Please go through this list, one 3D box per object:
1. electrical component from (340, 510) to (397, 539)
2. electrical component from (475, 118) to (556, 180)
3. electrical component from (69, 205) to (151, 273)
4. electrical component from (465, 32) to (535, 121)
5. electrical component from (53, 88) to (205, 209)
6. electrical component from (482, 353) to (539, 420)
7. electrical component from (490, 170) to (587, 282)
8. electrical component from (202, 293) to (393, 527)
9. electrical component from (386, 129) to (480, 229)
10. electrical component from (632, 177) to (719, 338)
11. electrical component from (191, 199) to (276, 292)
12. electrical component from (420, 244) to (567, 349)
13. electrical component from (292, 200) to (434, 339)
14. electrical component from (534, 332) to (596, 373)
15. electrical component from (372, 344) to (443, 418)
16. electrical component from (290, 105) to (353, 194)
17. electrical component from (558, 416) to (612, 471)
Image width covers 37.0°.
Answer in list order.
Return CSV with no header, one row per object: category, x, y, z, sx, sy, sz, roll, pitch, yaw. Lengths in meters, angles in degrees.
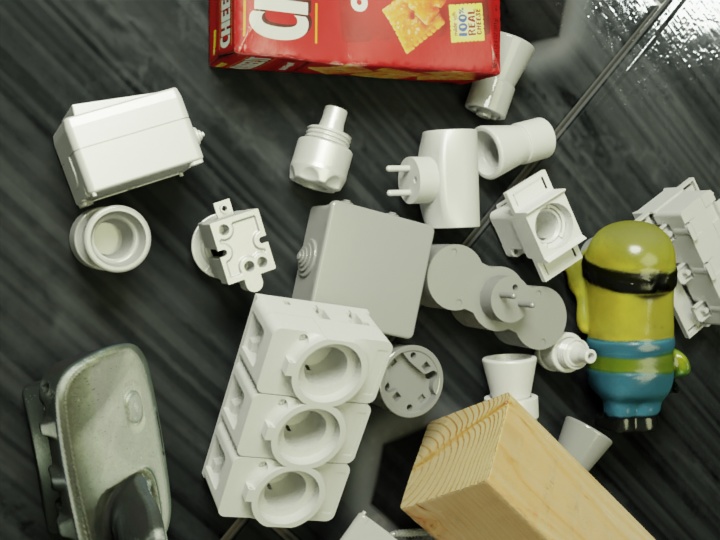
electrical component,0.007,0.226,0.809,0.062,0.096,0.061,35,75,8
electrical component,0.127,-0.102,0.881,0.065,0.044,0.044,-17,99,-29
electrical component,-0.171,-0.021,0.732,0.045,0.055,0.045,-1,92,-26
electrical component,0.110,-0.155,0.871,0.044,0.044,0.065,20,88,-25
electrical component,-0.154,-0.088,0.732,0.096,0.062,0.061,-21,93,-23
electrical component,0.124,0.099,0.883,0.045,0.045,0.055,-4,94,-25
electrical component,0.143,-0.036,0.877,0.042,0.064,0.081,-30,104,-20
electrical component,-0.045,0.102,0.764,0.089,0.061,0.150,9,111,-26
electrical component,0.056,-0.071,0.846,0.079,0.043,0.077,-4,93,-25
electrical component,0.302,-0.010,0.954,0.079,0.063,0.121,-35,106,-20
electrical component,-0.093,-0.017,0.769,0.048,0.055,0.066,-20,100,-23
electrical component,0.110,0.023,0.858,0.138,0.074,0.052,25,81,-24
electrical component,0.000,0.000,0.818,0.100,0.048,0.099,14,86,-25
electrical component,0.174,0.069,0.897,0.035,0.061,0.035,-1,92,-26
electrical component,0.029,0.084,0.836,0.055,0.047,0.055,-1,92,-26
electrical component,-0.026,-0.092,0.806,0.043,0.043,0.062,19,82,-25
electrical component,0.180,0.163,0.915,0.044,0.044,0.065,34,83,-23
